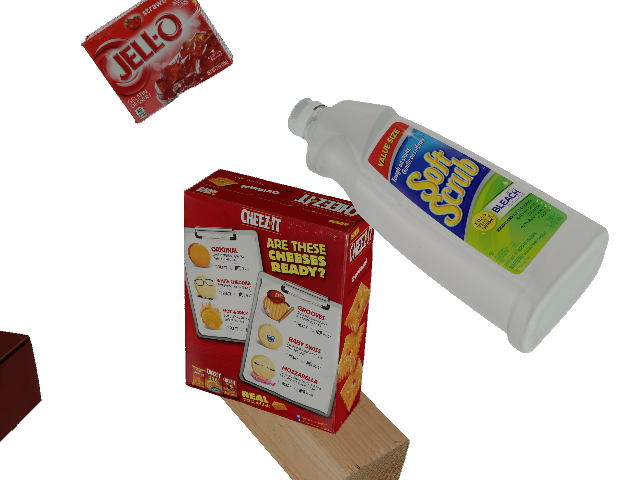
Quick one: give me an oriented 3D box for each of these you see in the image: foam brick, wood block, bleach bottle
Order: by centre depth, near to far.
[{"bbox_3d":[-0.225,0.098,0.684,0.053,0.051,0.078,7,29,22],"label":"foam brick"},{"bbox_3d":[0.073,-0.029,0.766,0.251,0.068,0.102,34,60,25],"label":"bleach bottle"},{"bbox_3d":[-0.010,0.190,1.148,0.090,0.090,0.206,-23,50,-32],"label":"wood block"}]

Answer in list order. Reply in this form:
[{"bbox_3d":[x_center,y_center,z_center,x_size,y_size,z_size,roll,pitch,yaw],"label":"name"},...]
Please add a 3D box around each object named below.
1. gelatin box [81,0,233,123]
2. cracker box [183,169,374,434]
[{"bbox_3d":[-0.121,-0.142,0.798,0.089,0.073,0.030,-30,20,9],"label":"gelatin box"},{"bbox_3d":[-0.040,0.056,0.989,0.164,0.214,0.072,15,30,21],"label":"cracker box"}]
